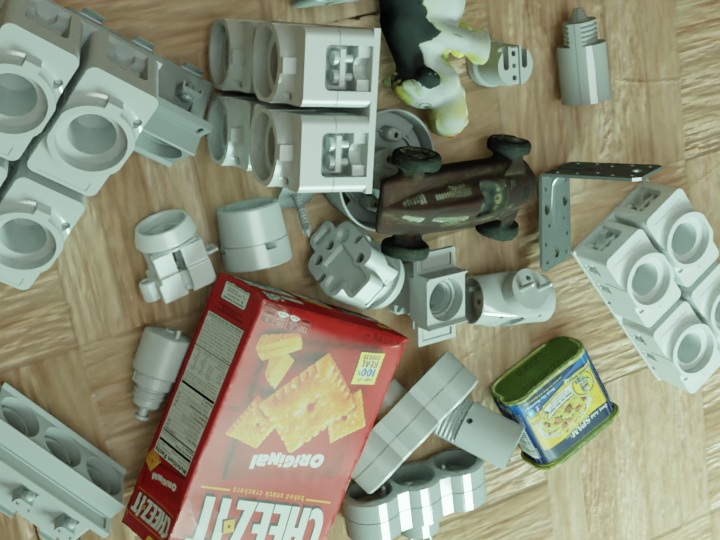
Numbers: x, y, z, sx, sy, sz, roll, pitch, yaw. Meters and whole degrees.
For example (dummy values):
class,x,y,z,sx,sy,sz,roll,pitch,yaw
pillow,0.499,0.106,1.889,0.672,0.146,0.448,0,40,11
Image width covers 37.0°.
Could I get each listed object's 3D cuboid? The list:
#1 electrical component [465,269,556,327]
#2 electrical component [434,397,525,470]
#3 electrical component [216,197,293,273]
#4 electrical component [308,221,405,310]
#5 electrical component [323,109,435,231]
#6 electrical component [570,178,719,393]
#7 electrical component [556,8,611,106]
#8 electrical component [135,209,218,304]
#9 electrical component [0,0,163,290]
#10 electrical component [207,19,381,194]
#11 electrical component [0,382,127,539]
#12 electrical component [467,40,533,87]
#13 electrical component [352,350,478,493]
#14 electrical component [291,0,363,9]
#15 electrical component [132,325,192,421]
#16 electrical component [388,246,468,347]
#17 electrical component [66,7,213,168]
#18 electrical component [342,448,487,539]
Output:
class,x,y,z,sx,sy,sz,roll,pitch,yaw
electrical component,0.140,0.022,0.952,0.077,0.079,0.043,-1,75,-26
electrical component,0.103,0.143,0.973,0.081,0.043,0.043,26,91,13
electrical component,-0.084,-0.028,0.844,0.055,0.055,0.047,-16,106,-22
electrical component,0.000,0.000,0.884,0.058,0.078,0.057,-47,140,12
electrical component,0.014,-0.083,0.871,0.099,0.064,0.099,-7,106,-25
electrical component,0.301,0.018,1.038,0.105,0.060,0.186,-44,117,-10
electrical component,0.195,-0.188,0.943,0.043,0.043,0.081,-17,110,-21
electrical component,-0.143,-0.013,0.824,0.066,0.048,0.055,-26,120,-18
electrical component,-0.224,-0.079,0.710,0.105,0.060,0.186,26,122,-29
electrical component,-0.056,-0.120,0.758,0.060,0.186,0.105,-3,104,-25
electrical component,-0.242,0.149,0.806,0.063,0.078,0.121,-39,118,13
electrical component,0.119,-0.174,0.908,0.040,0.046,0.040,-7,106,-24
electrical component,0.030,0.120,0.938,0.074,0.052,0.138,44,84,4
electrical component,-0.024,-0.251,0.815,0.062,0.061,0.096,-13,101,-21
electrical component,-0.159,0.080,0.842,0.040,0.040,0.078,18,95,-28
electrical component,0.056,0.019,0.917,0.042,0.064,0.081,-12,109,-35
electrical component,-0.171,-0.130,0.768,0.121,0.079,0.063,25,70,-28
electrical component,0.052,0.218,0.973,0.138,0.052,0.073,-14,109,-22
